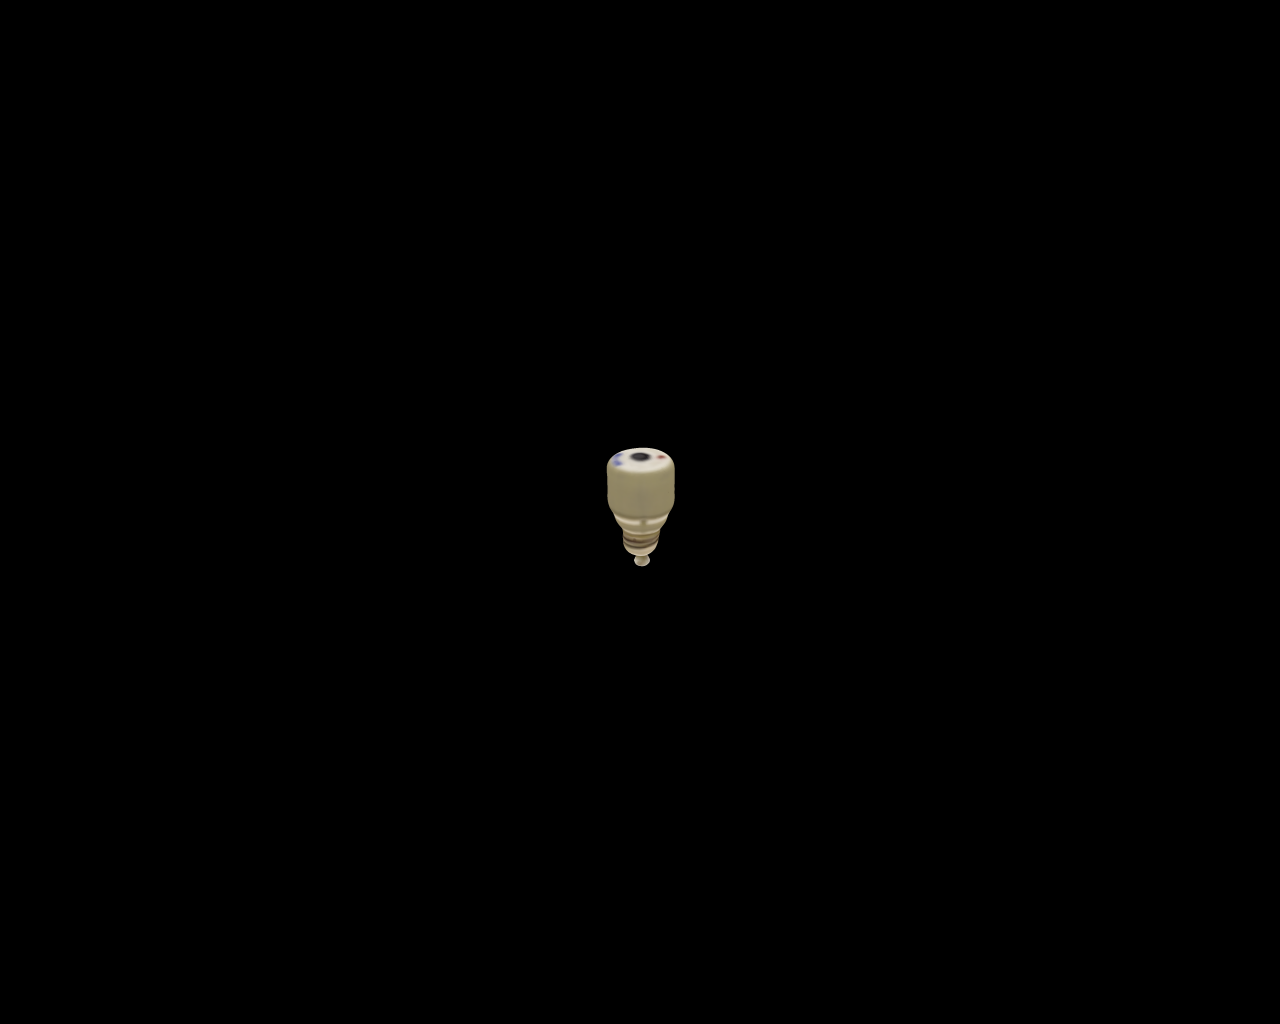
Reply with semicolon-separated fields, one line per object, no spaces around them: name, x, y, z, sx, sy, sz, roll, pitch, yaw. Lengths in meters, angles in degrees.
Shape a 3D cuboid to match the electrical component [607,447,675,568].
electrical component;0.001;-0.003;0.650;0.040;0.078;0.040;0;27;0
